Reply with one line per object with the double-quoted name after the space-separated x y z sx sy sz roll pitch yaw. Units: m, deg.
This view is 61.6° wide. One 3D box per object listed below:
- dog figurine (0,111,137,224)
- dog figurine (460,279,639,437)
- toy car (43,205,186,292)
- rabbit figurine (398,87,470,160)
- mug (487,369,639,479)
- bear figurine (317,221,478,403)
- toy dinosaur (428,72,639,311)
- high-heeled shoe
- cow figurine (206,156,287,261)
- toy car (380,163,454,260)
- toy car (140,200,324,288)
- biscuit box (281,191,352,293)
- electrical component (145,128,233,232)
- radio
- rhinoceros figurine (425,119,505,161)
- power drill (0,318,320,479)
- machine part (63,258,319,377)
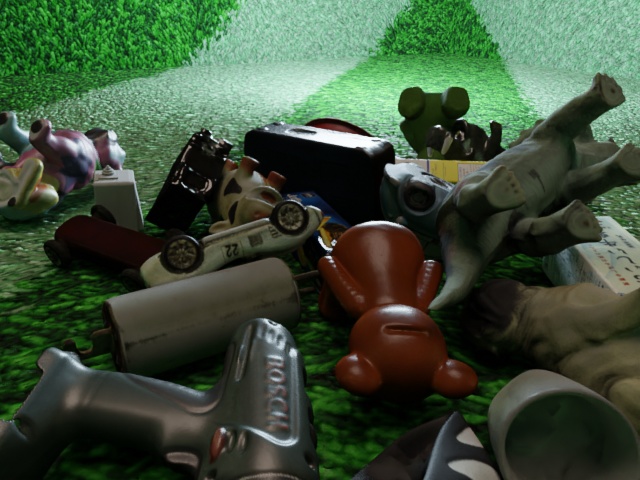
-0.396 -0.102 0.847 0.109 0.191 0.219 9 -9 23 "dog figurine"
0.211 0.108 0.448 0.121 0.172 0.191 27 -31 -32 "dog figurine"
-0.240 0.014 0.646 0.202 0.053 0.089 15 43 26 "toy car"
0.193 -0.169 0.969 0.121 0.170 0.159 5 -16 3 "rabbit figurine"
0.165 0.136 0.366 0.109 0.081 0.107 41 7 5 "mug"
0.061 0.077 0.484 0.120 0.131 0.196 -2 43 -4 "bear figurine"
0.198 -0.040 0.550 0.405 0.131 0.192 -30 -7 -24 "toy dinosaur"
0.018 0.121 0.285 0.248 0.086 0.145 37 37 -28 "high-heeled shoe"
-0.102 -0.040 0.709 0.085 0.127 0.195 25 -3 -26 "cow figurine"
0.140 -0.028 0.690 0.162 0.102 0.109 25 22 -7 "toy car"
-0.089 0.008 0.571 0.202 0.056 0.073 -19 -4 -17 "toy car"
-0.001 -0.002 0.681 0.063 0.059 0.203 -8 26 -19 "biscuit box"
-0.185 -0.073 0.742 0.058 0.134 0.115 31 49 -18 "electrical component"
-0.005 -0.094 0.796 0.230 0.131 0.073 15 30 27 "radio"
0.258 -0.135 0.882 0.190 0.112 0.073 29 -1 -17 "rhinoceros figurine"
-0.102 0.139 0.350 0.207 0.085 0.232 -1 33 5 "power drill"
-0.107 0.071 0.502 0.243 0.079 0.079 -15 29 -29 "machine part"
